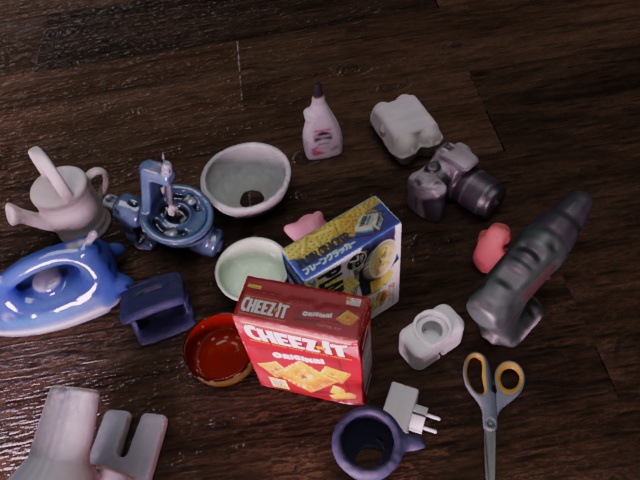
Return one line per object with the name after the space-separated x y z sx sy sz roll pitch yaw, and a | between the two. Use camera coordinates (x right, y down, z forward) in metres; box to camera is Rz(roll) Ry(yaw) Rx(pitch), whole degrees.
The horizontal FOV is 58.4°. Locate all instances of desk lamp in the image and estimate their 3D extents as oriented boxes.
-0.296 0.282 0.712 0.117 0.214 0.203 3 54 8 | desk lamp

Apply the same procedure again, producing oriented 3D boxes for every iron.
-0.447 0.068 0.929 0.258 0.142 0.118 -23 55 -10 | iron

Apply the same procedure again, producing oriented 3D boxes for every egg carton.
0.165 -0.219 1.118 0.107 0.069 0.150 -21 55 -9 | egg carton

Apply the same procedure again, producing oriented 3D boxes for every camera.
0.244 -0.097 1.001 0.143 0.101 0.136 -39 59 -20 | camera

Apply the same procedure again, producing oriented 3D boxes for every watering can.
-0.457 -0.078 1.003 0.100 0.194 0.173 21 59 20 | watering can

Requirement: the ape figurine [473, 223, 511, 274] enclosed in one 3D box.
0.285 0.008 0.926 0.076 0.092 0.077 -21 54 -9 | ape figurine

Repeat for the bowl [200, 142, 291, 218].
-0.131 -0.098 1.058 0.167 0.075 0.167 -3 54 4 | bowl

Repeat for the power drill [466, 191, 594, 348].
0.292 0.057 0.817 0.075 0.209 0.230 37 65 28 | power drill

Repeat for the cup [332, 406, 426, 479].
0.077 0.276 0.751 0.117 0.095 0.091 -3 54 4 | cup

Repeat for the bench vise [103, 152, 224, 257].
-0.278 -0.052 0.950 0.207 0.220 0.121 -3 54 4 | bench vise

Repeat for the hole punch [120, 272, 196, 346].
-0.266 0.099 0.918 0.109 0.091 0.101 -21 55 -9 | hole punch

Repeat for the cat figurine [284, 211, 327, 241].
0.009 0.003 0.943 0.127 0.118 0.067 23 60 21 | cat figurine

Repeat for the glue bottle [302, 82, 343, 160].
0.001 -0.225 1.075 0.078 0.173 0.037 -14 54 -4 | glue bottle
